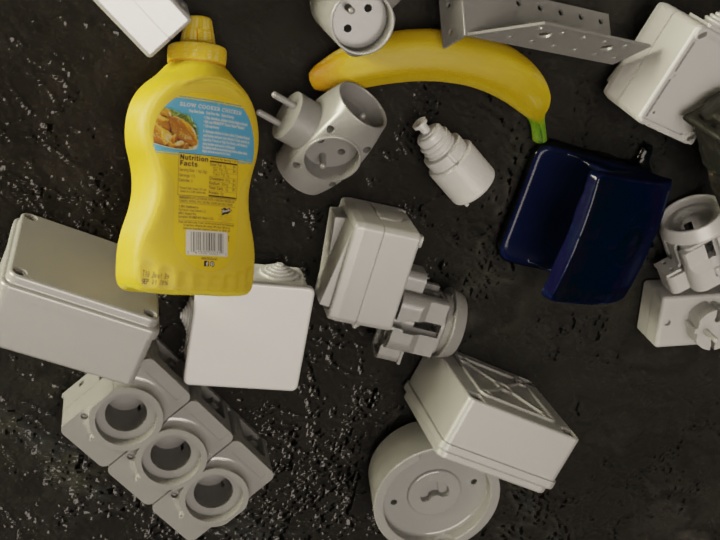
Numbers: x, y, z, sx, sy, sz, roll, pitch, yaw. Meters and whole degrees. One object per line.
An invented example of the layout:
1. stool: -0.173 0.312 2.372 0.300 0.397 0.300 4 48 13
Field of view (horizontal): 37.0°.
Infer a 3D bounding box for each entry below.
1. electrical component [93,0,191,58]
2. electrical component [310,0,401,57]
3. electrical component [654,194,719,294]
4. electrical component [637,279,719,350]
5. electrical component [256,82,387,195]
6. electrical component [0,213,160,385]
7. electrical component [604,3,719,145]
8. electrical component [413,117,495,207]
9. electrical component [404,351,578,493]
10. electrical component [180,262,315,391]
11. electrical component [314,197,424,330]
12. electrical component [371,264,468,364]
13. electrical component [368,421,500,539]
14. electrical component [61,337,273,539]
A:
1. electrical component: -0.135 -0.194 0.713 0.077 0.047 0.065 -40 117 7
2. electrical component: 0.006 -0.188 0.732 0.079 0.077 0.043 -44 116 7
3. electrical component: 0.278 -0.024 0.880 0.078 0.058 0.057 -28 119 0
4. electrical component: 0.289 0.042 0.901 0.083 0.075 0.047 -3 114 -12
5. electrical component: -0.035 -0.100 0.763 0.079 0.044 0.077 26 129 -29
6. electrical component: -0.201 0.019 0.758 0.109 0.108 0.056 20 110 -20
7. electrical component: 0.238 -0.154 0.807 0.062 0.061 0.096 16 115 -33
8. electrical component: 0.068 -0.084 0.813 0.040 0.040 0.078 -41 116 7
9. electrical component: 0.104 0.118 0.873 0.109 0.108 0.056 23 104 -21
10. electrical component: -0.088 0.041 0.827 0.100 0.048 0.099 5 112 -15
11. electrical component: 0.000 0.000 0.822 0.061 0.061 0.096 11 110 -17
12. electrical component: 0.049 0.038 0.854 0.057 0.058 0.078 14 110 -15
13. electrical component: 0.058 0.177 0.914 0.108 0.060 0.108 -5 117 -10
14. electrical component: -0.150 0.133 0.846 0.089 0.061 0.150 -39 116 5
